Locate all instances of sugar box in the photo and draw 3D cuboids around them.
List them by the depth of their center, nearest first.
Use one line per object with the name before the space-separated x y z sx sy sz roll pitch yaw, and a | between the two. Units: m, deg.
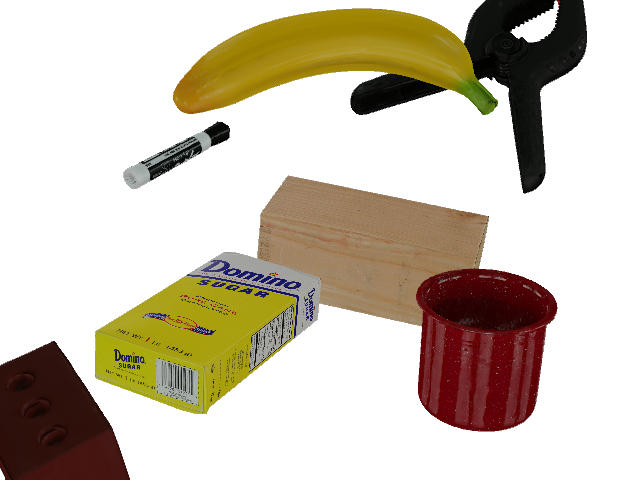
sugar box | -0.079 0.063 0.802 0.093 0.048 0.176 15 28 22

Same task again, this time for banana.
banana | 0.009 -0.109 0.640 0.197 0.069 0.037 -3 -37 -12

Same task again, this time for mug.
mug | 0.107 0.070 0.733 0.093 0.081 0.117 -2 25 -8

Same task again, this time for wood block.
wood block | 0.050 0.013 1.040 0.206 0.090 0.090 12 30 11

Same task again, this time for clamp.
clamp | 0.149 -0.131 0.821 0.165 0.209 0.036 36 -22 28

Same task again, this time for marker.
marker | -0.125 -0.078 0.956 0.020 0.020 0.120 0 26 45

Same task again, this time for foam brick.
foam brick | -0.137 0.101 0.537 0.053 0.051 0.078 -25 42 -23
